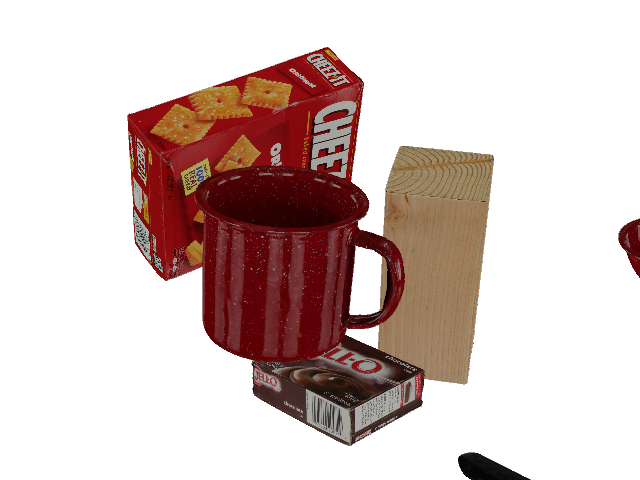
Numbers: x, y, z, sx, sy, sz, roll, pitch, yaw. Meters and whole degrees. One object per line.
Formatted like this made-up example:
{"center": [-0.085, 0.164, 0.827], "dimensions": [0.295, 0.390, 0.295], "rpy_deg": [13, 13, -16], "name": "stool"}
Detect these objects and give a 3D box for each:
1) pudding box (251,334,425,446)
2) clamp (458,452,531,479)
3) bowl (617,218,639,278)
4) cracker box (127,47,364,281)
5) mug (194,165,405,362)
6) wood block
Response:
{"center": [0.014, 0.115, 0.864], "dimensions": [0.114, 0.039, 0.089], "rpy_deg": [23, 32, 39], "name": "pudding box"}
{"center": [0.194, 0.240, 0.857], "dimensions": [0.210, 0.036, 0.164], "rpy_deg": [1, 34, 24], "name": "clamp"}
{"center": [0.402, 0.024, 1.150], "dimensions": [0.162, 0.055, 0.162], "rpy_deg": [-2, 24, 1], "name": "bowl"}
{"center": [-0.068, -0.070, 0.998], "dimensions": [0.213, 0.164, 0.072], "rpy_deg": [-22, 52, -26], "name": "cracker box"}
{"center": [-0.011, 0.015, 0.577], "dimensions": [0.117, 0.081, 0.093], "rpy_deg": [11, 25, 14], "name": "mug"}
{"center": [0.107, 0.025, 1.012], "dimensions": [0.091, 0.206, 0.090], "rpy_deg": [7, 33, 10], "name": "wood block"}
